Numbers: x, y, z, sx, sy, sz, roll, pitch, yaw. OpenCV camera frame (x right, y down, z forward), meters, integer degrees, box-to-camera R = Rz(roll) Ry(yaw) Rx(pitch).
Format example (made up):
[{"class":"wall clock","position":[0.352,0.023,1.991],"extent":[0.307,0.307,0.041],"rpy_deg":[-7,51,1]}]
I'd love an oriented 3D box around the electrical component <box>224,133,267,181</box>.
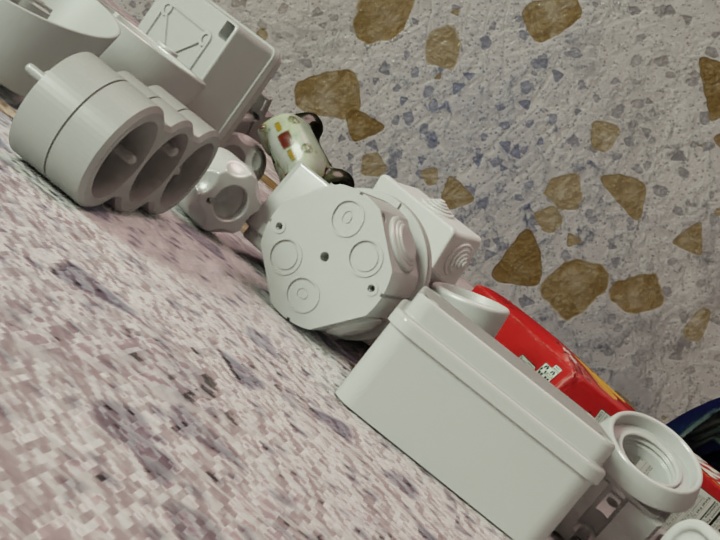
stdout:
[{"class":"electrical component","position":[-0.096,-0.087,0.869],"extent":[0.043,0.043,0.062],"rpy_deg":[39,4,5]}]

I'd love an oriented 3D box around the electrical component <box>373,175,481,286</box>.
[{"class":"electrical component","position":[0.038,-0.015,0.861],"extent":[0.048,0.099,0.100],"rpy_deg":[11,25,-51]}]

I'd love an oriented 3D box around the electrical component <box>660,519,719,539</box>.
[{"class":"electrical component","position":[0.165,0.157,0.454],"extent":[0.059,0.053,0.095],"rpy_deg":[36,6,-26]}]

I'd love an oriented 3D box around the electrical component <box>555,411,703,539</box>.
[{"class":"electrical component","position":[0.130,0.107,0.530],"extent":[0.078,0.057,0.058],"rpy_deg":[42,34,19]}]

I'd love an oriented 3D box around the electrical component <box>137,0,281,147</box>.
[{"class":"electrical component","position":[-0.131,-0.151,0.823],"extent":[0.056,0.108,0.109],"rpy_deg":[28,11,-49]}]

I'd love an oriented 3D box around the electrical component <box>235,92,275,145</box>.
[{"class":"electrical component","position":[-0.115,-0.124,0.932],"extent":[0.042,0.081,0.064],"rpy_deg":[40,28,24]}]

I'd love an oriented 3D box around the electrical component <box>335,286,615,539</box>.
[{"class":"electrical component","position":[0.052,0.063,0.486],"extent":[0.113,0.057,0.078],"rpy_deg":[38,5,3]}]

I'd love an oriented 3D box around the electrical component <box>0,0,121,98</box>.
[{"class":"electrical component","position":[-0.180,-0.131,0.551],"extent":[0.099,0.064,0.099],"rpy_deg":[38,5,-4]}]

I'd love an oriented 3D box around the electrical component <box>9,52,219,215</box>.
[{"class":"electrical component","position":[-0.119,-0.068,0.484],"extent":[0.074,0.052,0.138],"rpy_deg":[39,5,5]}]

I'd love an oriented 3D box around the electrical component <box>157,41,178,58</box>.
[{"class":"electrical component","position":[-0.155,-0.133,0.765],"extent":[0.043,0.062,0.043],"rpy_deg":[38,5,-4]}]

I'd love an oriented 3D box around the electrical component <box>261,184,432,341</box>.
[{"class":"electrical component","position":[-0.008,-0.004,0.550],"extent":[0.080,0.080,0.051],"rpy_deg":[40,11,21]}]

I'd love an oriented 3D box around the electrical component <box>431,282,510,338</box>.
[{"class":"electrical component","position":[0.048,0.044,0.577],"extent":[0.044,0.065,0.044],"rpy_deg":[20,7,-3]}]

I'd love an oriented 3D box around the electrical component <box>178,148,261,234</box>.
[{"class":"electrical component","position":[-0.086,-0.050,0.607],"extent":[0.043,0.043,0.062],"rpy_deg":[34,5,-42]}]

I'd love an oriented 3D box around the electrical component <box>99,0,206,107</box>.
[{"class":"electrical component","position":[-0.161,-0.129,0.691],"extent":[0.108,0.060,0.108],"rpy_deg":[38,5,-4]}]

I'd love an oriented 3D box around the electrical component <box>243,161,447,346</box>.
[{"class":"electrical component","position":[0.000,0.000,0.640],"extent":[0.109,0.056,0.109],"rpy_deg":[40,0,22]}]
